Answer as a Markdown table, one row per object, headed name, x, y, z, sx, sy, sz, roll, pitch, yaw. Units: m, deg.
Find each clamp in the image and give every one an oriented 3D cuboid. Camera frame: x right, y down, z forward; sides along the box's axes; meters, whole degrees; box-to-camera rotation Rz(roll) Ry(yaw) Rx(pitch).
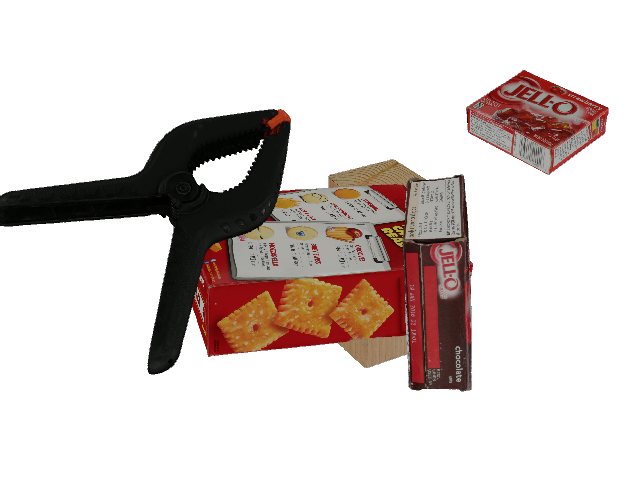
| name | x | y | z | sx | sy | sz | roll | pitch | yaw |
| --- | --- | --- | --- | --- | --- | --- | --- | --- | --- |
| clamp | -0.090 | -0.016 | 0.720 | 0.209 | 0.165 | 0.036 | -34 | -20 | -25 |

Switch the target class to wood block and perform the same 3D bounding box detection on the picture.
| name | x | y | z | sx | sy | sz | roll | pitch | yaw |
| --- | --- | --- | --- | --- | --- | --- | --- | --- | --- |
| wood block | 0.066 | 0.026 | 1.205 | 0.090 | 0.206 | 0.090 | -16 | 32 | -25 |

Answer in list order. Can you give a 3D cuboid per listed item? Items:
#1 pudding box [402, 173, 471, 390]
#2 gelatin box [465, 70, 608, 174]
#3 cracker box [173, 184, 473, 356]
| name | x | y | z | sx | sy | sz | roll | pitch | yaw |
| --- | --- | --- | --- | --- | --- | --- | --- | --- | --- |
| pudding box | 0.067 | 0.021 | 0.612 | 0.039 | 0.090 | 0.113 | -2 | 21 | 5 |
| gelatin box | 0.175 | -0.098 | 0.866 | 0.073 | 0.030 | 0.089 | -34 | 49 | -27 |
| cracker box | -0.005 | 0.020 | 0.891 | 0.213 | 0.072 | 0.164 | -4 | 27 | -16 |
